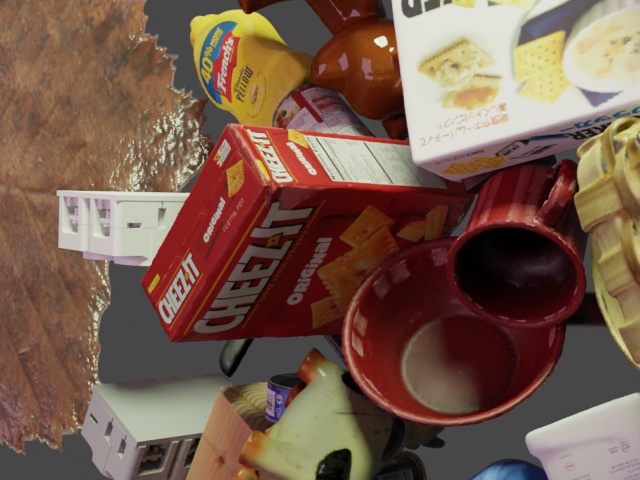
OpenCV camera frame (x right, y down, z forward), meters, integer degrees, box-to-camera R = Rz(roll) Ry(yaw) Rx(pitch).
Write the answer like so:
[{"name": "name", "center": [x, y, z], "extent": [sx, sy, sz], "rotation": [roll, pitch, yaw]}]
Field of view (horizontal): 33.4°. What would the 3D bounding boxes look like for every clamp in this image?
[{"name": "clamp", "center": [-0.041, 0.044, 0.950], "extent": [0.039, 0.120, 0.171], "rotation": [103, 156, -66]}]

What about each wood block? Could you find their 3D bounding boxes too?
[{"name": "wood block", "center": [-0.068, 0.242, 0.991], "extent": [0.091, 0.090, 0.206], "rotation": [43, 122, 40]}]

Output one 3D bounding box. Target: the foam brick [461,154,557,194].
[{"name": "foam brick", "center": [0.128, -0.079, 0.789], "extent": [0.051, 0.052, 0.078], "rotation": [-35, 65, 43]}]

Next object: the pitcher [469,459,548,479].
[{"name": "pitcher", "center": [0.091, 0.276, 0.782], "extent": [0.149, 0.144, 0.243], "rotation": [51, 125, 16]}]

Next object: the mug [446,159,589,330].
[{"name": "mug", "center": [0.144, -0.007, 0.726], "extent": [0.093, 0.081, 0.117], "rotation": [24, 133, 4]}]

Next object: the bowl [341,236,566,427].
[{"name": "bowl", "center": [0.099, 0.077, 0.785], "extent": [0.162, 0.162, 0.055], "rotation": [46, 165, 38]}]

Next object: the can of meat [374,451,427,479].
[{"name": "can of meat", "center": [0.025, 0.208, 0.889], "extent": [0.102, 0.083, 0.057], "rotation": [-6, 86, 48]}]

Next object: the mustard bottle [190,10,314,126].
[{"name": "mustard bottle", "center": [-0.069, -0.162, 1.007], "extent": [0.192, 0.058, 0.096], "rotation": [46, 127, 38]}]

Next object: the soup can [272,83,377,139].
[{"name": "soup can", "center": [0.010, -0.079, 0.901], "extent": [0.102, 0.068, 0.069], "rotation": [54, 128, 42]}]

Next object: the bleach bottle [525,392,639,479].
[{"name": "bleach bottle", "center": [0.223, 0.228, 0.683], "extent": [0.103, 0.067, 0.251], "rotation": [-34, 68, 44]}]

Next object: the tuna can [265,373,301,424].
[{"name": "tuna can", "center": [-0.004, 0.138, 0.919], "extent": [0.086, 0.085, 0.034], "rotation": [7, 95, 48]}]

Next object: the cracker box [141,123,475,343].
[{"name": "cracker box", "center": [-0.005, 0.001, 0.820], "extent": [0.164, 0.213, 0.072], "rotation": [-57, 50, 32]}]
